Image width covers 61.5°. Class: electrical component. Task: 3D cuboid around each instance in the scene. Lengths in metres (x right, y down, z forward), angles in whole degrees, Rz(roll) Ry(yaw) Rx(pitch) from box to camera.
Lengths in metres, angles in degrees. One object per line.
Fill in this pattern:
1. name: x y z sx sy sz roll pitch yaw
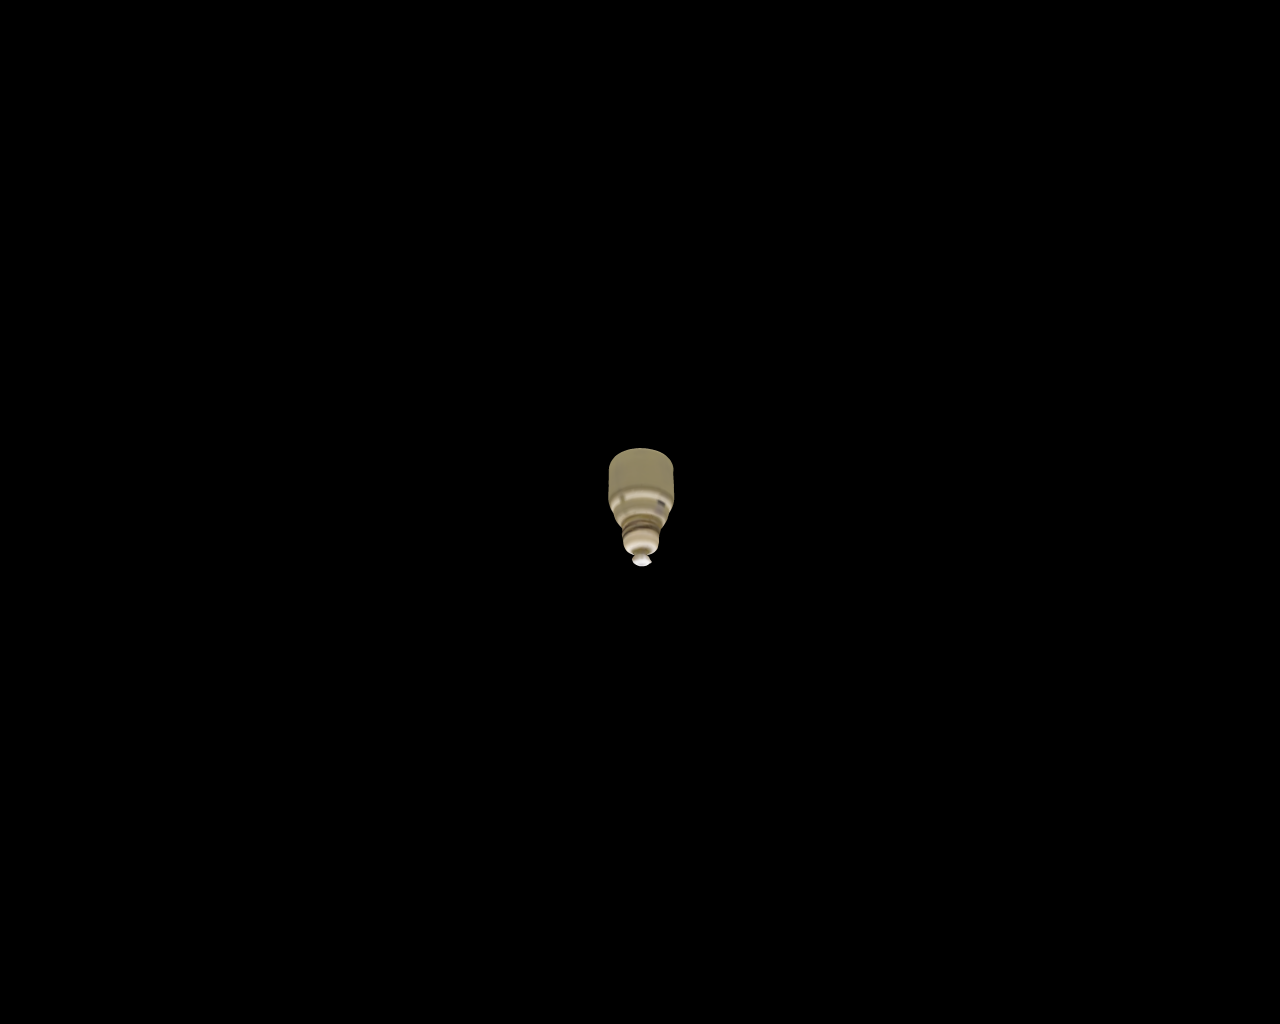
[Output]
1. electrical component: 0.001 -0.003 0.650 0.040 0.078 0.040 0 -30 0
